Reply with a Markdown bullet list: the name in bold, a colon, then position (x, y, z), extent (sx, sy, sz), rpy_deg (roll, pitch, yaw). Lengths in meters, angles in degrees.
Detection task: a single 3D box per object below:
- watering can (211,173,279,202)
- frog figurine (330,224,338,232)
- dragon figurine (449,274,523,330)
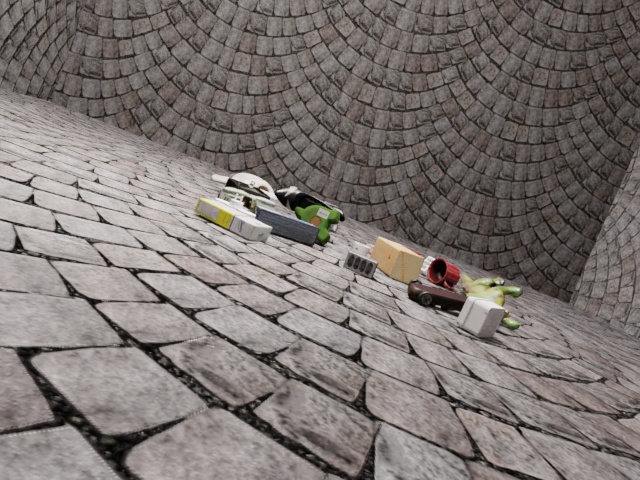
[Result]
- **watering can**: position (-0.318, -0.229, 2.139), extent (0.345, 0.103, 0.226), rpy_deg (17, 7, -33)
- **frog figurine**: position (0.007, -0.110, 2.178), extent (0.157, 0.122, 0.140), rpy_deg (32, 17, -42)
- **dragon figurine**: position (0.437, 0.157, 1.508), extent (0.242, 0.121, 0.414), rpy_deg (11, 9, -20)
